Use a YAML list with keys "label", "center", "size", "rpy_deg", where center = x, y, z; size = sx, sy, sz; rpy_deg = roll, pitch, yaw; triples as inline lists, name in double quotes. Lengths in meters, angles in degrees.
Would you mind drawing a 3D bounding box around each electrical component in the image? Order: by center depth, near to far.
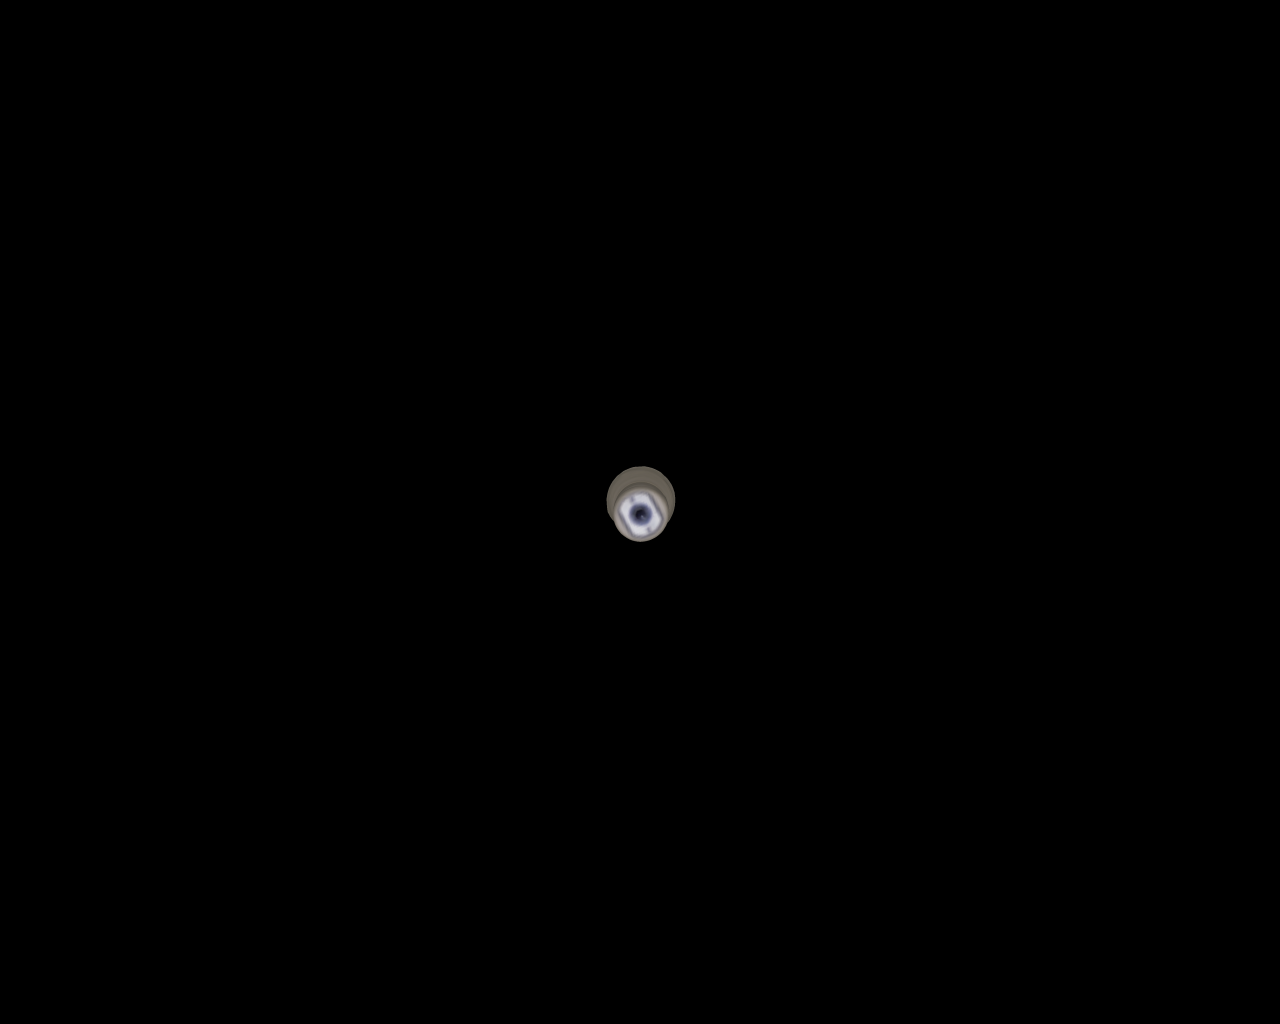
- label: "electrical component"
  center: [0.001, -0.003, 0.650]
  size: [0.044, 0.044, 0.065]
  rpy_deg: [0, 9, 0]
